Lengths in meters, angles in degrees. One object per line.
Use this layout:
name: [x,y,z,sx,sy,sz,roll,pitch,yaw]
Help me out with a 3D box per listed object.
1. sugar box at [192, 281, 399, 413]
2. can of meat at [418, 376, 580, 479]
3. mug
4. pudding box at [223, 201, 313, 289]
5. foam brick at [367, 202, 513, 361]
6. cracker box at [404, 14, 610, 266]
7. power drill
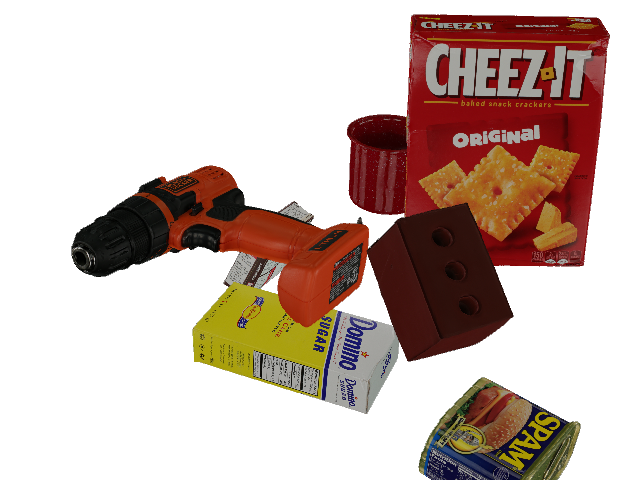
sugar box: [-0.022,0.097,1.001,0.176,0.048,0.093,12,32,18]
can of meat: [0.136,0.160,0.815,0.084,0.057,0.101,27,40,28]
mug: [0.084,-0.082,1.160,0.117,0.081,0.093,-6,32,-14]
pudding box: [-0.062,0.010,1.306,0.039,0.090,0.113,34,31,9]
foam brick: [0.071,0.026,0.647,0.052,0.078,0.051,-13,-16,-26]
cracker box: [0.156,-0.084,0.933,0.164,0.214,0.072,2,25,3]
power drill: [-0.071,0.003,0.821,0.188,0.057,0.184,21,30,23]
